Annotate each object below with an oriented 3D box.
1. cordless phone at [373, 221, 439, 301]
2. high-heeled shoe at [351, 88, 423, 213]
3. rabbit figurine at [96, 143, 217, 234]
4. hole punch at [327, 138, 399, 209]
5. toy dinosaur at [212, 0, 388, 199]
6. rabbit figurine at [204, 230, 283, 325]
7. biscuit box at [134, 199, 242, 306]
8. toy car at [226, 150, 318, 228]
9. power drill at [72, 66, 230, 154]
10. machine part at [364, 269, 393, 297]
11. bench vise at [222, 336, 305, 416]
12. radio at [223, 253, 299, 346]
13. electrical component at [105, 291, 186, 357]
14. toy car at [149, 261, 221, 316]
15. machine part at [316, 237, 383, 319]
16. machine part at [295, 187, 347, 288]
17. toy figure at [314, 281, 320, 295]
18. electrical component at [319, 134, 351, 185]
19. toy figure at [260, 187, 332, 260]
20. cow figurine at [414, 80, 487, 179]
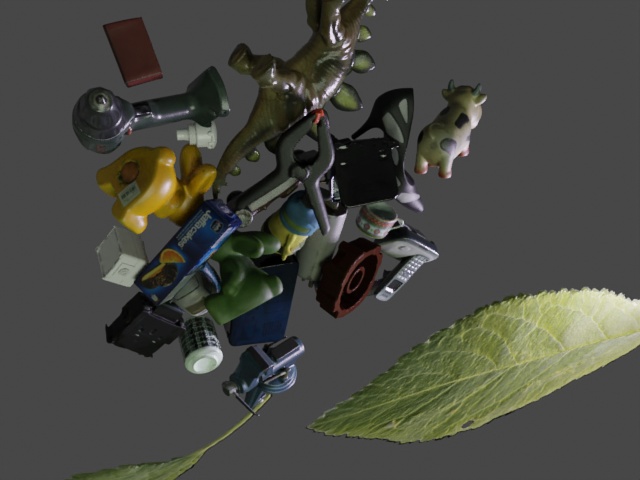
[{"bbox_3d":[0.161,0.052,1.204,0.146,0.089,0.184,24,110,-41],"label":"cordless phone"},{"bbox_3d":[0.169,-0.166,1.012,0.145,0.086,0.248,-32,121,24],"label":"high-heeled shoe"},{"bbox_3d":[-0.248,-0.085,0.877,0.162,0.122,0.173,-45,149,0],"label":"rabbit figurine"},{"bbox_3d":[0.070,-0.120,0.959,0.142,0.092,0.115,-10,97,-9],"label":"hole punch"},{"bbox_3d":[-0.041,-0.234,0.848,0.471,0.105,0.198,-39,139,13],"label":"toy dinosaur"},{"bbox_3d":[-0.152,0.043,0.954,0.159,0.170,0.121,-29,179,23],"label":"rabbit figurine"},{"bbox_3d":[-0.222,0.019,0.903,0.202,0.063,0.059,-46,177,14],"label":"biscuit box"},{"bbox_3d":[-0.083,-0.091,0.952,0.202,0.089,0.053,-33,117,0],"label":"toy car"},{"bbox_3d":[-0.232,-0.176,0.735,0.207,0.232,0.086,-29,101,-29],"label":"power drill"},{"bbox_3d":[0.133,0.110,1.284,0.139,0.039,0.084,-13,138,-21],"label":"machine part"},{"bbox_3d":[-0.138,0.324,1.239,0.223,0.129,0.240,-40,160,-45],"label":"bench vise"},{"bbox_3d":[-0.129,0.118,1.126,0.131,0.073,0.229,-5,128,-24],"label":"radio"},{"bbox_3d":[-0.337,0.163,1.062,0.134,0.058,0.114,-43,136,12],"label":"electrical component"},{"bbox_3d":[-0.246,0.092,1.018,0.109,0.103,0.161,-31,134,0],"label":"toy car"},{"bbox_3d":[0.062,0.077,1.126,0.179,0.056,0.179,-41,148,-33],"label":"machine part"},{"bbox_3d":[-0.002,-0.003,1.085,0.079,0.079,0.243,-4,129,-26],"label":"machine part"},{"bbox_3d":[0.024,0.113,1.213,0.058,0.064,0.154,-7,139,31],"label":"toy figure"},{"bbox_3d":[0.029,-0.148,0.998,0.078,0.045,0.102,-11,132,-19],"label":"electrical component"},{"bbox_3d":[-0.047,-0.038,0.998,0.082,0.089,0.180,-29,165,-39],"label":"toy figure"},{"bbox_3d":[0.244,-0.213,0.997,0.195,0.086,0.127,-45,143,-39],"label":"cow figurine"}]
